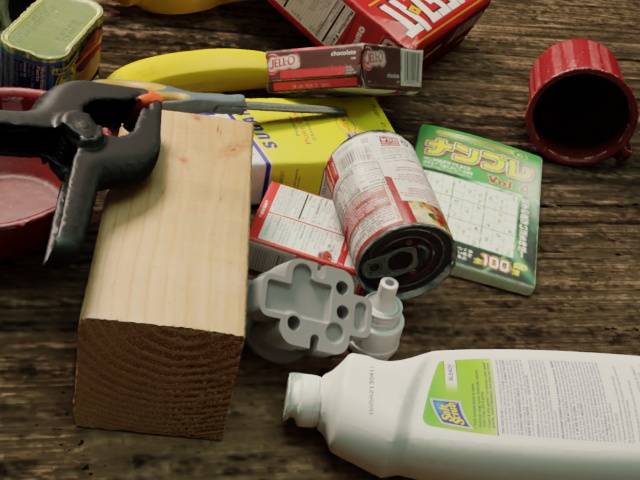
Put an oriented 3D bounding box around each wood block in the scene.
[{"bbox_3d":[-0.094,0.013,0.670,0.090,0.091,0.206,7,40,-8],"label":"wood block"}]

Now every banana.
[{"bbox_3d":[-0.110,-0.128,0.877,0.197,0.037,0.070,-21,47,-37],"label":"banana"}]

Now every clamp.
[{"bbox_3d":[-0.154,-0.058,0.617,0.120,0.039,0.171,40,31,-4],"label":"clamp"}]

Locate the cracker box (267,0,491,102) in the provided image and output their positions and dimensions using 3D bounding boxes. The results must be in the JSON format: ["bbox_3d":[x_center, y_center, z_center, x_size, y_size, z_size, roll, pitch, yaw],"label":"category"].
[{"bbox_3d":[0.034,-0.249,0.991,0.214,0.072,0.163,43,45,7],"label":"cracker box"}]

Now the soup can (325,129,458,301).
[{"bbox_3d":[0.045,-0.019,0.719,0.068,0.069,0.102,0,43,-16],"label":"soup can"}]

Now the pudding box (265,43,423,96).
[{"bbox_3d":[0.022,-0.138,0.873,0.090,0.039,0.113,2,5,30],"label":"pudding box"}]

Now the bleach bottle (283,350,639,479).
[{"bbox_3d":[0.104,0.104,0.642,0.250,0.068,0.102,8,39,-4],"label":"bleach bottle"}]

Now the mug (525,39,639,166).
[{"bbox_3d":[0.233,-0.116,0.933,0.117,0.093,0.081,39,30,-17],"label":"mug"}]

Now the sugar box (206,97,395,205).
[{"bbox_3d":[-0.029,-0.071,0.825,0.176,0.048,0.093,-2,40,-20],"label":"sugar box"}]

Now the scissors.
[{"bbox_3d":[-0.084,-0.106,0.802,0.201,0.016,0.096,-6,21,-41],"label":"scissors"}]

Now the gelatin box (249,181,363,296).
[{"bbox_3d":[-0.005,0.001,0.758,0.089,0.030,0.073,18,39,1],"label":"gelatin box"}]

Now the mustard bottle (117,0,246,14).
[{"bbox_3d":[-0.123,-0.254,1.008,0.191,0.058,0.096,-22,56,-36],"label":"mustard bottle"}]

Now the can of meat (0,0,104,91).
[{"bbox_3d":[-0.205,-0.130,0.815,0.057,0.084,0.102,16,39,3],"label":"can of meat"}]

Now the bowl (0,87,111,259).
[{"bbox_3d":[-0.217,-0.037,0.712,0.162,0.055,0.162,1,41,-1],"label":"bowl"}]
